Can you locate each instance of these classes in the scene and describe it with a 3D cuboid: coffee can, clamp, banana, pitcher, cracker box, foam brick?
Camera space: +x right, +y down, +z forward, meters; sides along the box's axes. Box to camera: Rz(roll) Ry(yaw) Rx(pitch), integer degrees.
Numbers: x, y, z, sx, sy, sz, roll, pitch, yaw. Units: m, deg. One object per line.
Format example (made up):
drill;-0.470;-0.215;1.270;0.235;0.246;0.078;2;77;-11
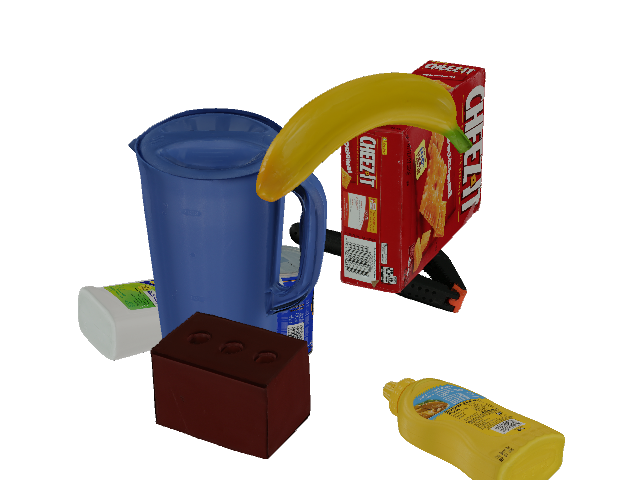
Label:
coffee can;-0.059;0.090;1.522;0.103;0.140;0.103;2;22;-1
clamp;0.077;0.016;1.245;0.164;0.036;0.210;-21;50;-38
banana;0.031;-0.080;0.747;0.197;0.069;0.037;-16;-7;-34
pitcher;-0.085;0.014;0.970;0.144;0.243;0.149;-11;35;-18
cracker box;0.095;-0.068;1.044;0.072;0.164;0.213;12;29;26
foam brick;-0.051;0.082;0.615;0.078;0.051;0.052;13;27;23

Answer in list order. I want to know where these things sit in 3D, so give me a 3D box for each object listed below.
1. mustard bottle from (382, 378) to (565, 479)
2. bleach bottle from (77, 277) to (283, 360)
mustard bottle;0.132;0.178;1.029;0.096;0.058;0.192;-15;25;-38
bleach bottle;-0.160;0.076;1.301;0.250;0.068;0.103;-13;31;-35
